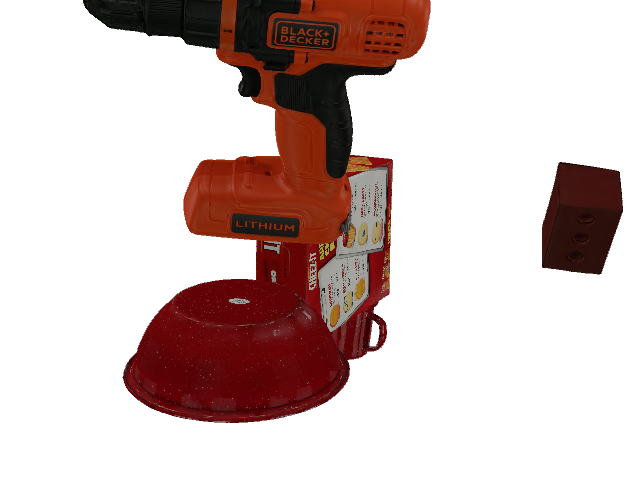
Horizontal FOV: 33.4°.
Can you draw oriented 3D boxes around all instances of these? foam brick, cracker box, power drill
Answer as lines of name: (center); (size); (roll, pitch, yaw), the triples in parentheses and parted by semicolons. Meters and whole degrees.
foam brick: (0.219, -0.018, 0.900); (0.053, 0.078, 0.051); (7, 46, 5)
cracker box: (0.007, 0.003, 1.153); (0.072, 0.164, 0.213); (8, 16, 26)
power drill: (-0.041, -0.080, 0.615); (0.184, 0.057, 0.188); (5, -41, -3)

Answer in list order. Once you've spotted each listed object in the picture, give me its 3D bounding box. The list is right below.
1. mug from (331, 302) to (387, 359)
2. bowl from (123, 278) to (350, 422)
mug: (0.042, 0.120, 1.504); (0.117, 0.081, 0.093); (17, 22, 29)
bowl: (-0.059, 0.068, 0.754); (0.162, 0.055, 0.162); (1, 18, 0)
